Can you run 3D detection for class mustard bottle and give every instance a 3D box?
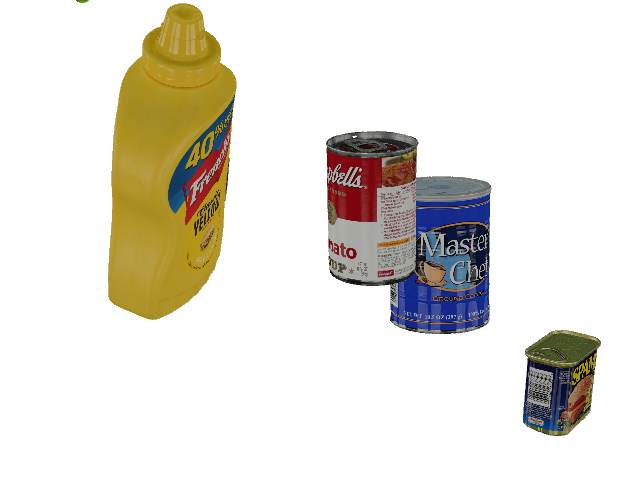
[{"bbox_3d":[-0.083,-0.049,0.607,0.058,0.192,0.096,23,45,12],"label":"mustard bottle"}]

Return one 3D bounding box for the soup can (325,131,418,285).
[{"bbox_3d":[0.039,-0.025,0.799,0.068,0.102,0.068,-1,19,0],"label":"soup can"}]

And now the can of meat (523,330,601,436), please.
[{"bbox_3d":[0.257,0.152,1.144,0.058,0.084,0.101,12,18,32],"label":"can of meat"}]

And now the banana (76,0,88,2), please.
[{"bbox_3d":[-0.239,-0.221,0.765,0.198,0.069,0.037,15,-37,16],"label":"banana"}]

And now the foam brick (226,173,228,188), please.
[{"bbox_3d":[-0.138,-0.060,1.107,0.078,0.051,0.053,11,32,5],"label":"foam brick"}]

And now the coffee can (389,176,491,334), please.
[{"bbox_3d":[0.120,0.013,1.080,0.103,0.140,0.103,-2,13,0],"label":"coffee can"}]
